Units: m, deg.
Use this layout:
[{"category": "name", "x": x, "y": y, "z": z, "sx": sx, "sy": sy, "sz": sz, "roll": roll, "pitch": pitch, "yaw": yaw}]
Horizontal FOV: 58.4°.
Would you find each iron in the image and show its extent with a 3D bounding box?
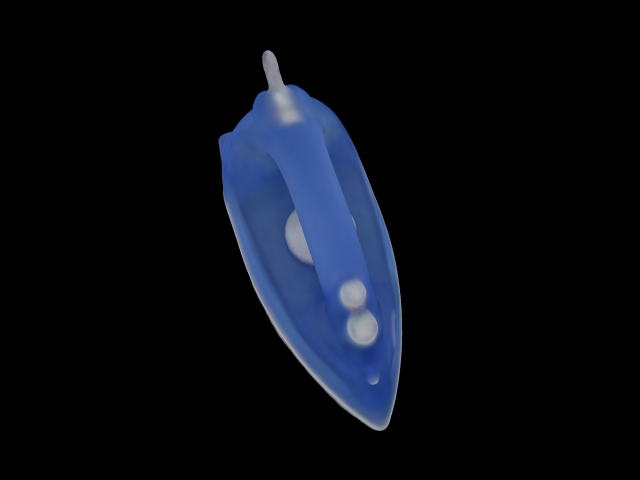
[{"category": "iron", "x": 0.004, "y": 0.001, "z": 0.400, "sx": 0.118, "sy": 0.141, "sz": 0.258, "roll": -19, "pitch": 70, "yaw": -7}]
